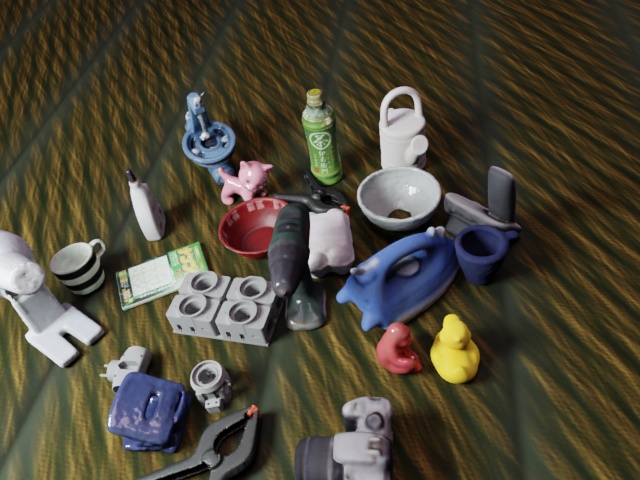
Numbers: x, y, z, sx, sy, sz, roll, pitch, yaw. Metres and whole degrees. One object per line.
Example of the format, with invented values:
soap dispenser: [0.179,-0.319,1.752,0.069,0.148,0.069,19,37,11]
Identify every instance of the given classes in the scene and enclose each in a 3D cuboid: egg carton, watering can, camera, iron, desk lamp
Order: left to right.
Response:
desk lamp: [-0.518,0.094,1.024,0.202,0.214,0.118,23,55,29]
egg carton: [0.010,0.004,1.115,0.107,0.069,0.150,-9,46,2]
camera: [0.035,0.294,0.810,0.136,0.101,0.143,-2,46,9]
watering can: [0.182,-0.236,1.227,0.101,0.194,0.172,-35,50,-22]
iron: [0.153,0.043,1.001,0.259,0.142,0.118,-30,49,-18]

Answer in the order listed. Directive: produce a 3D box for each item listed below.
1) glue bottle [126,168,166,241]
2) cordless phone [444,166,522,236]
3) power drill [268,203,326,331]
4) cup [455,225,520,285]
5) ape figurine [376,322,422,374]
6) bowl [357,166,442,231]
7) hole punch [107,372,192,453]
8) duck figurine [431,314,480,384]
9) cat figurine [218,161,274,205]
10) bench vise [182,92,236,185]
glue bottle: [-0.367,-0.081,1.192,0.037,0.173,0.078,-9,46,2]
cordless phone: [0.302,-0.078,1.060,0.147,0.185,0.094,31,59,33]
power drill: [-0.039,0.058,0.975,0.075,0.209,0.229,-6,46,5]
cup: [0.297,0.030,1.020,0.118,0.095,0.091,-18,46,-7]
ape figurine: [0.127,0.168,0.921,0.076,0.092,0.078,5,48,15]
bowl: [0.161,-0.071,1.156,0.167,0.075,0.167,-5,46,6]
hole punch: [-0.264,0.267,0.897,0.101,0.091,0.108,-1,47,10]
duck figurine: [0.215,0.168,0.909,0.077,0.086,0.104,-6,46,5]
cat figurine: [-0.162,-0.133,1.243,0.127,0.118,0.067,8,49,17]
bench vise: [-0.279,-0.251,1.306,0.206,0.220,0.122,31,59,33]
